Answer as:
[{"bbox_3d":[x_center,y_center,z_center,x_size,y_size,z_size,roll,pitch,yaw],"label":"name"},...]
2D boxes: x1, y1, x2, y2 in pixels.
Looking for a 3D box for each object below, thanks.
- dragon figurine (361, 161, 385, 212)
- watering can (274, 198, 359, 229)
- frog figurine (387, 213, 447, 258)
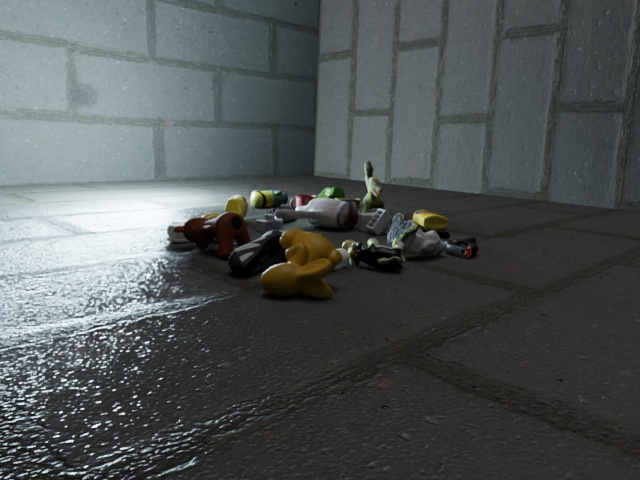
[{"bbox_3d":[0.220,-0.216,2.186,0.122,0.240,0.414,-3,13,-1],"label":"dragon figurine"},{"bbox_3d":[0.006,-0.092,1.837,0.225,0.103,0.350,8,12,26],"label":"watering can"},{"bbox_3d":[0.272,0.011,1.456,0.157,0.124,0.137,37,-18,-28],"label":"frog figurine"}]
